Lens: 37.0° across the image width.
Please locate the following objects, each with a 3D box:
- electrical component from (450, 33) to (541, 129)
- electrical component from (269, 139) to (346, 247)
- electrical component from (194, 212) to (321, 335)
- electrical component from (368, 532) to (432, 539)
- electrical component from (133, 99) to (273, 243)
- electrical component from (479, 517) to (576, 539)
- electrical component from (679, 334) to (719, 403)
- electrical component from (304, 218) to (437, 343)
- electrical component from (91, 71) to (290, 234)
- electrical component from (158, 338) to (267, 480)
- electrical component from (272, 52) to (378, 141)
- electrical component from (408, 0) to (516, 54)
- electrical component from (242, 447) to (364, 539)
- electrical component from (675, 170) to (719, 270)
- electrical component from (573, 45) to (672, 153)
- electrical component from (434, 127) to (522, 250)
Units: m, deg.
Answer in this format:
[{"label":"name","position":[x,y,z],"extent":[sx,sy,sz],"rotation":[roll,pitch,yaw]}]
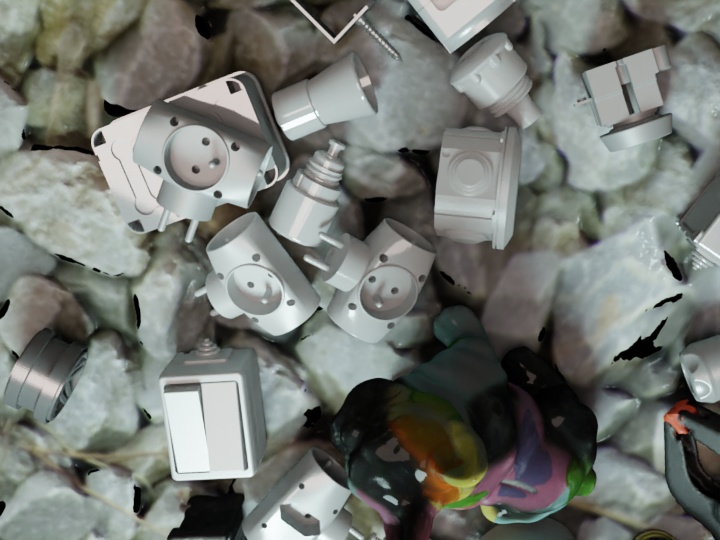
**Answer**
[{"label":"electrical component","position":[0.093,-0.121,0.708],"extent":[0.048,0.048,0.062],"rotation":[-41,105,13]},{"label":"electrical component","position":[-0.032,-0.052,0.737],"extent":[0.040,0.040,0.078],"rotation":[26,105,-2]},{"label":"electrical component","position":[-0.081,0.010,0.752],"extent":[0.079,0.044,0.077],"rotation":[-26,112,27]},{"label":"electrical component","position":[0.042,0.217,0.798],"extent":[0.078,0.040,0.040],"rotation":[27,105,-2]},{"label":"electrical component","position":[-0.105,-0.056,0.679],"extent":[0.077,0.044,0.079],"rotation":[22,105,-1]},{"label":"electrical component","position":[0.120,0.231,0.775],"extent":[0.099,0.064,0.099],"rotation":[-1,102,-5]},{"label":"electrical component","position":[0.256,0.064,0.741],"extent":[0.062,0.043,0.043],"rotation":[-20,102,8]},{"label":"electrical component","position":[0.000,0.000,0.739],"extent":[0.079,0.044,0.077],"rotation":[27,105,-21]},{"label":"electrical component","position":[-0.112,-0.080,0.728],"extent":[0.113,0.057,0.078],"rotation":[-19,102,9]},{"label":"electrical component","position":[-0.106,0.098,0.770],"extent":[0.062,0.061,0.096],"rotation":[-4,104,6]},{"label":"electrical component","position":[-0.026,-0.113,0.721],"extent":[0.065,0.044,0.044],"rotation":[-20,102,14]},{"label":"electrical component","position":[0.096,-0.206,0.662],"extent":[0.150,0.089,0.061],"rotation":[-38,98,12]},{"label":"electrical component","position":[-0.033,0.183,0.794],"extent":[0.079,0.043,0.077],"rotation":[40,98,-17]},{"label":"electrical component","position":[0.257,-0.034,0.707],"extent":[0.061,0.061,0.096],"rotation":[34,104,-4]},{"label":"electrical component","position":[0.175,-0.109,0.704],"extent":[0.066,0.048,0.055],"rotation":[-18,95,9]},{"label":"electrical component","position":[0.078,-0.055,0.708],"extent":[0.051,0.080,0.080],"rotation":[6,105,8]}]
